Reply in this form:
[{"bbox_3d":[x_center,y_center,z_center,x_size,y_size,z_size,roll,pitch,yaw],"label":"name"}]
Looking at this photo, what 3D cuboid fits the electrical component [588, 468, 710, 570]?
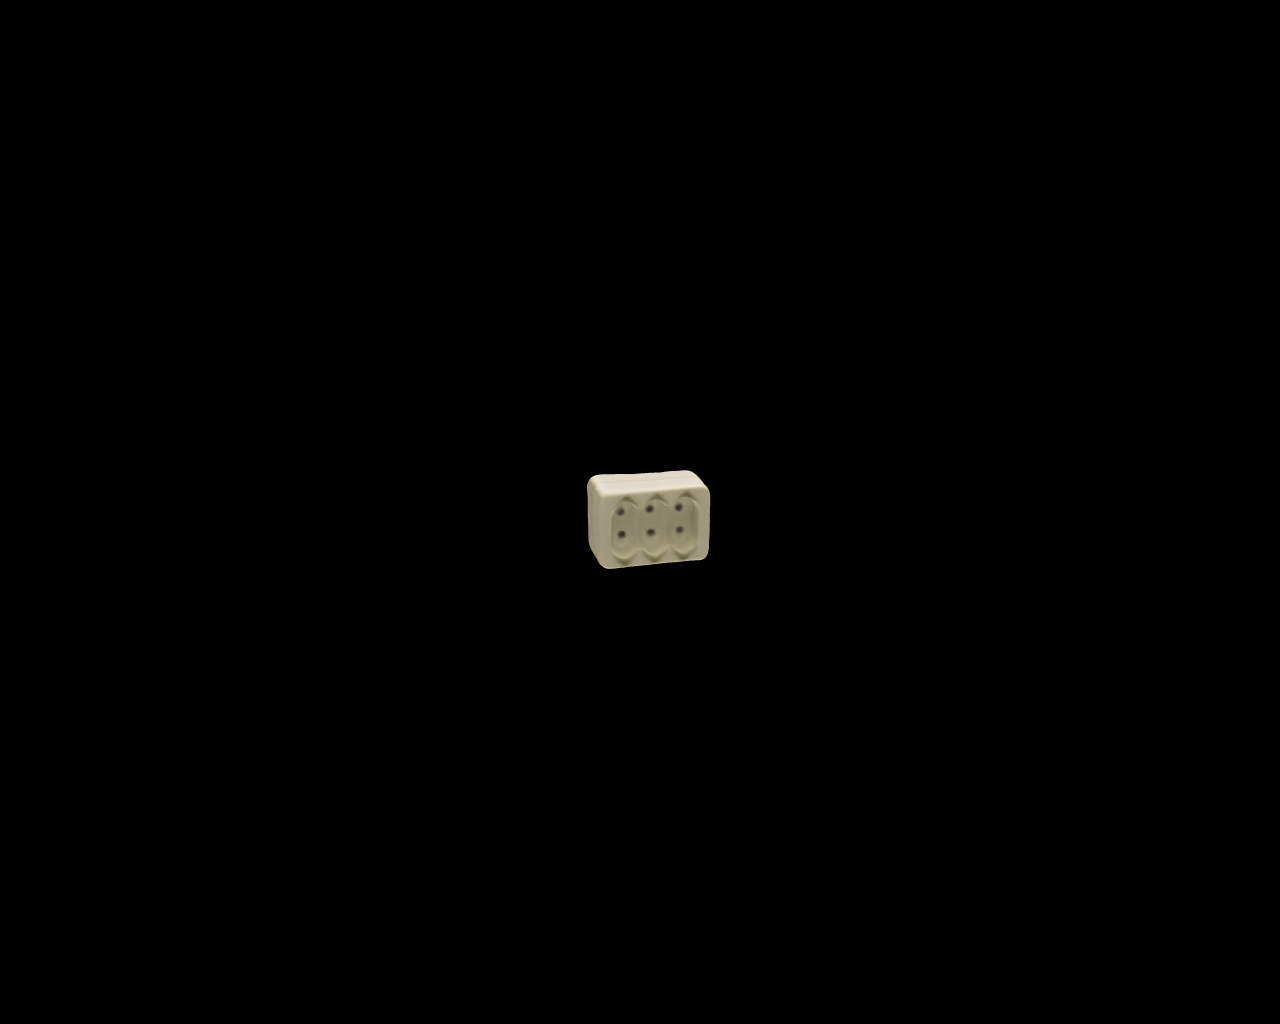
[{"bbox_3d":[0.001,-0.003,0.650,0.066,0.047,0.077,-4,20,-12],"label":"electrical component"}]
